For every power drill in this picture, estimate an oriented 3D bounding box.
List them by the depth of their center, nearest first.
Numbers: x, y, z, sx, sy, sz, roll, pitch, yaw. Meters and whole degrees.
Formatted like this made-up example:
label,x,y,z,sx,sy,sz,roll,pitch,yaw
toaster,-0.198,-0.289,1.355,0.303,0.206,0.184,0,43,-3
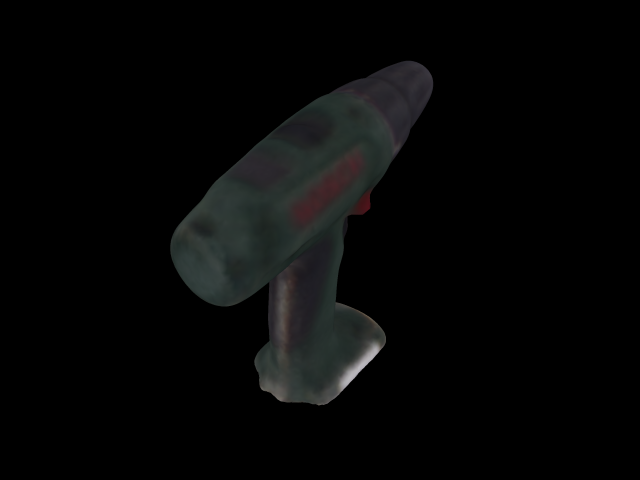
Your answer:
label,x,y,z,sx,sy,sz,roll,pitch,yaw
power drill,0.004,0.001,0.400,0.075,0.208,0.230,22,40,30
